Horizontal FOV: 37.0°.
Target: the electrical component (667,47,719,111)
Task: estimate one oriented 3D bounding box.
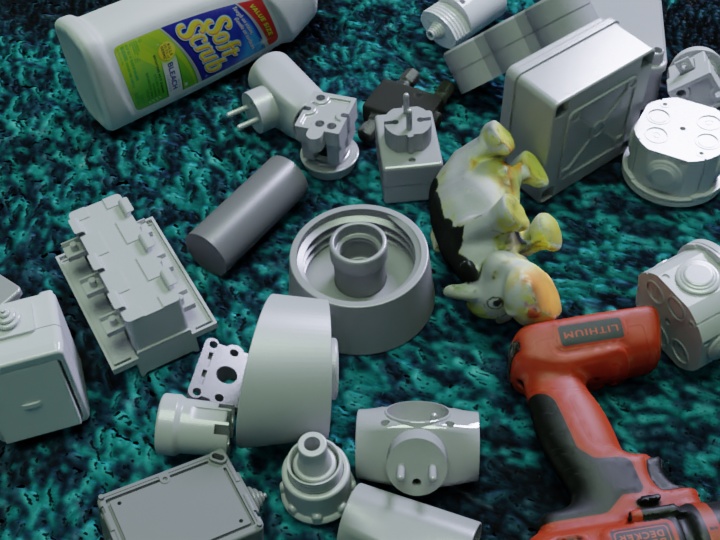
[{"bbox_3d":[0.281,-0.154,0.894,0.048,0.066,0.055,-24,32,29],"label":"electrical component"}]

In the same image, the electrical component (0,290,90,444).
[{"bbox_3d":[-0.219,0.063,0.703,0.062,0.096,0.061,-15,50,-10],"label":"electrical component"}]

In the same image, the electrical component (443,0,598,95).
[{"bbox_3d":[0.140,-0.175,0.892,0.138,0.073,0.052,-21,9,42],"label":"electrical component"}]

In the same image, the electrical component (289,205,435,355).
[{"bbox_3d":[0.000,0.000,0.770,0.108,0.060,0.108,-2,49,2],"label":"electrical component"}]

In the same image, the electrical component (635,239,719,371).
[{"bbox_3d":[0.228,0.024,0.724,0.051,0.080,0.080,-26,52,-12],"label":"electrical component"}]

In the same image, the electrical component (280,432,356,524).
[{"bbox_3d":[-0.027,0.123,0.662,0.048,0.062,0.048,-2,49,2],"label":"electrical component"}]

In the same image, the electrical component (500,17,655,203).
[{"bbox_3d":[0.166,-0.124,0.838,0.109,0.108,0.056,-31,57,-22],"label":"electrical component"}]

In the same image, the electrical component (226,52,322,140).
[{"bbox_3d":[-0.073,-0.139,0.907,0.079,0.044,0.077,-27,52,-19],"label":"electrical component"}]

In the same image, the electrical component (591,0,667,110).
[{"bbox_3d":[0.221,-0.198,0.933,0.078,0.057,0.113,4,49,7],"label":"electrical component"}]

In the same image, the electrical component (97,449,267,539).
[{"bbox_3d":[-0.100,0.157,0.642,0.096,0.061,0.061,-18,50,-22],"label":"electrical component"}]

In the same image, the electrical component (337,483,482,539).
[{"bbox_3d":[0.023,0.172,0.628,0.077,0.044,0.079,15,51,16],"label":"electrical component"}]

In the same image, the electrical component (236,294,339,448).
[{"bbox_3d":[-0.047,0.065,0.693,0.064,0.099,0.099,0,48,-5],"label":"electrical component"}]

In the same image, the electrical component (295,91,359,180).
[{"bbox_3d":[-0.026,-0.106,0.868,0.048,0.055,0.066,12,51,14],"label":"electrical component"}]

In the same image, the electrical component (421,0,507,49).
[{"bbox_3d":[0.091,-0.232,0.980,0.081,0.043,0.043,-38,57,-26],"label":"electrical component"}]

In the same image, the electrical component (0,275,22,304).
[{"bbox_3d":[-0.295,0.037,0.762,0.100,0.048,0.099,27,56,25],"label":"electrical component"}]

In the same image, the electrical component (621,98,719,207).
[{"bbox_3d":[0.249,-0.092,0.843,0.080,0.051,0.080,-2,49,2],"label":"electrical component"}]

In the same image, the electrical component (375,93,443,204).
[{"bbox_3d":[0.038,-0.103,0.848,0.047,0.076,0.065,-6,49,-2],"label":"electrical component"}]

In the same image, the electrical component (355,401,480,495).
[{"bbox_3d":[0.035,0.114,0.664,0.077,0.044,0.079,1,11,4],"label":"electrical component"}]

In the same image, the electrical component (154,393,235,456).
[{"bbox_3d":[-0.107,0.102,0.701,0.046,0.040,0.040,6,49,0],"label":"electrical component"}]

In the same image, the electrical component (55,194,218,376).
[{"bbox_3d":[-0.165,0.007,0.772,0.079,0.063,0.121,-25,52,-17],"label":"electrical component"}]
